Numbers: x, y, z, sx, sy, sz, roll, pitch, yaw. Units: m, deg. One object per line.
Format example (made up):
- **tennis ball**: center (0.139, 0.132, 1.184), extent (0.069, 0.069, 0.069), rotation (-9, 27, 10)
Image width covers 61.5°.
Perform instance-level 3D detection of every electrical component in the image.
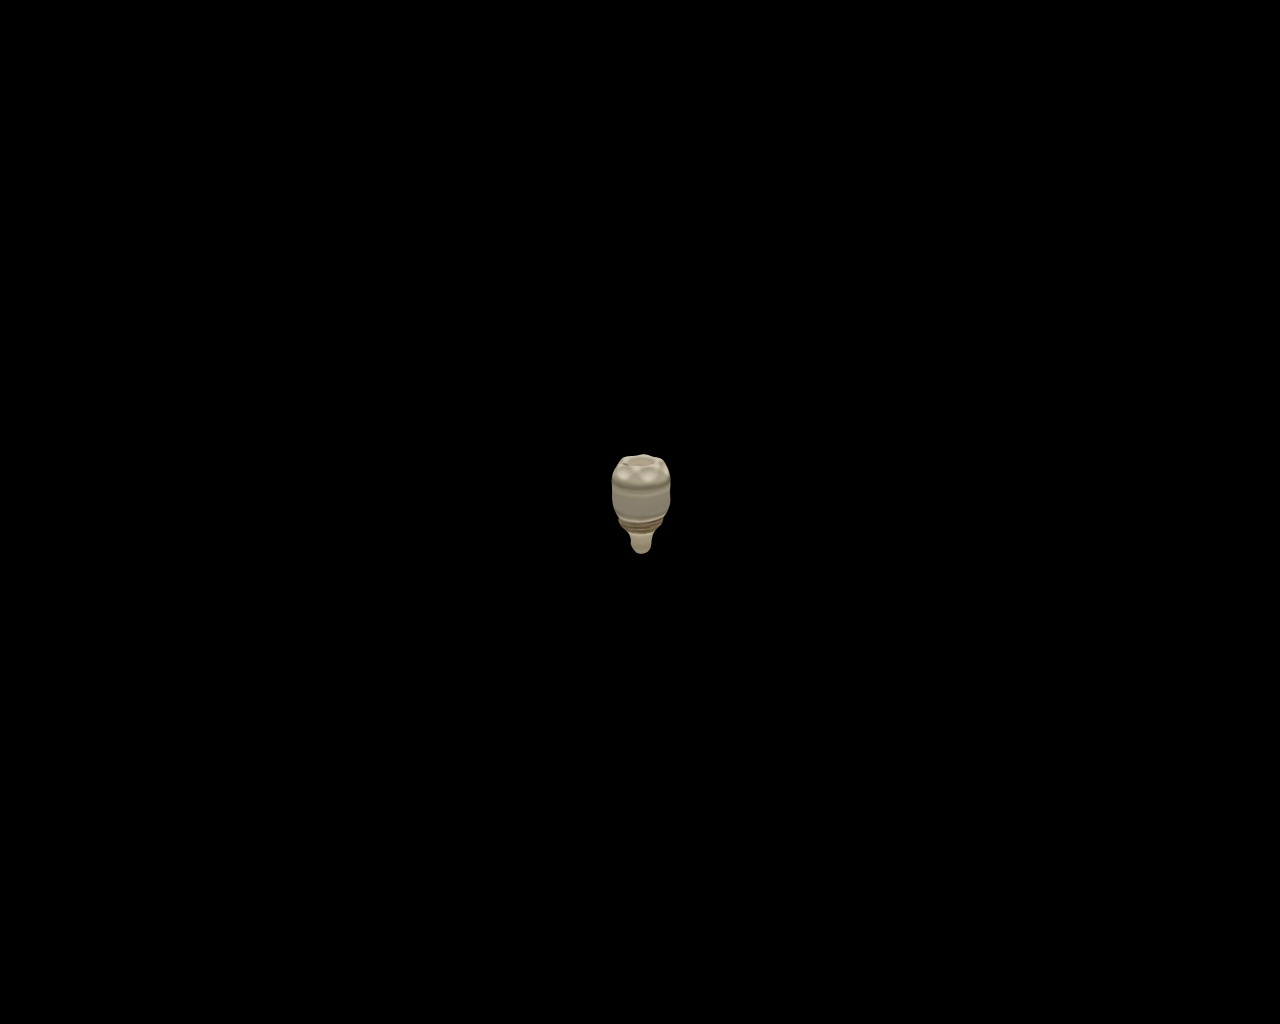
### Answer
- **electrical component**: center (0.001, -0.003, 0.650), extent (0.035, 0.061, 0.035), rotation (0, 22, 0)
